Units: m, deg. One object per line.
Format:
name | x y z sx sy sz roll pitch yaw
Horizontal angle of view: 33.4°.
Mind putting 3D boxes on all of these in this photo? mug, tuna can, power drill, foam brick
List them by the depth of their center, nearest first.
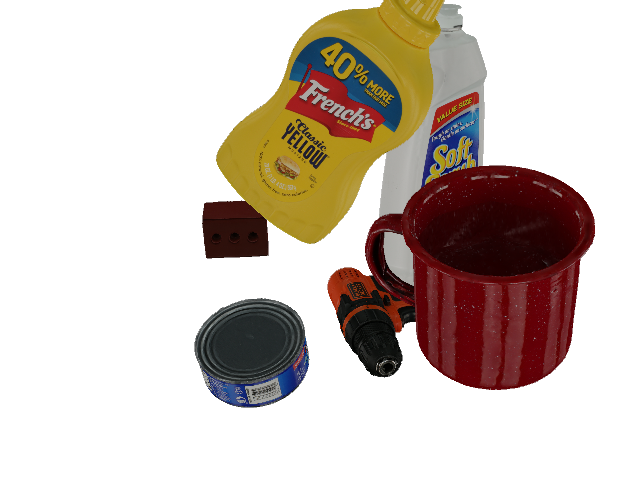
mug | 0.077 0.019 0.547 0.117 0.081 0.093 12 42 21
tuna can | -0.052 0.087 0.823 0.086 0.034 0.086 -6 42 5
power drill | 0.111 0.076 1.130 0.187 0.057 0.184 -6 29 -11
foam brick | -0.103 -0.014 1.288 0.078 0.053 0.051 -3 28 -1

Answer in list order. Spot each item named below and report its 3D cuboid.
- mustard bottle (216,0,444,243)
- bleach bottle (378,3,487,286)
mustard bottle | 0.017 -0.092 0.701 0.192 0.096 0.058 -50 -5 29
bleach bottle | 0.100 -0.086 0.973 0.102 0.251 0.068 -11 24 -26
